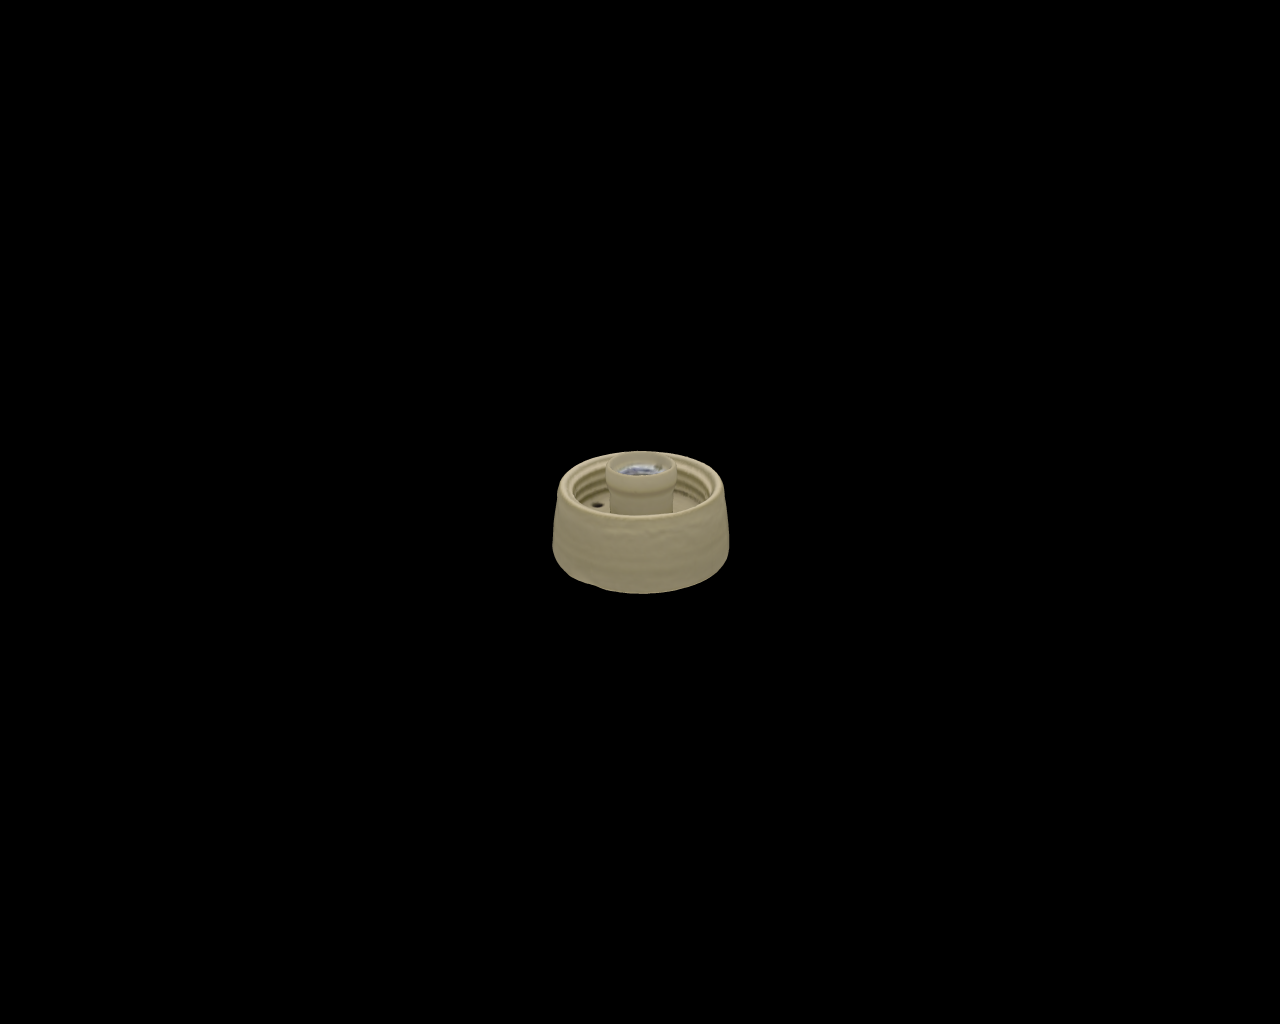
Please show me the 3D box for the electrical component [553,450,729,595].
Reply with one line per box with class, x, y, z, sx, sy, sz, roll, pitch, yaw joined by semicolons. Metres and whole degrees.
electrical component;0.001;-0.003;0.650;0.108;0.060;0.108;0;26;0
